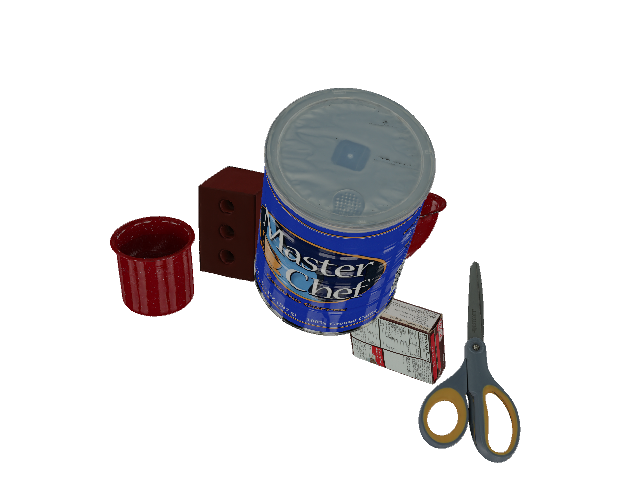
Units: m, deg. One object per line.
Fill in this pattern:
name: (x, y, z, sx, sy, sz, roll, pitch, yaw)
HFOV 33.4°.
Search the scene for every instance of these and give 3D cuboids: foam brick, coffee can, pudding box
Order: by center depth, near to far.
coffee can: (0.011, -0.015, 0.690, 0.102, 0.103, 0.140, 0, -31, -7)
foam brick: (-0.066, -0.014, 0.884, 0.053, 0.078, 0.051, 11, 24, 23)
pudding box: (0.088, 0.111, 1.244, 0.114, 0.090, 0.039, 16, 46, 25)

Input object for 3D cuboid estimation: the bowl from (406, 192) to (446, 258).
bowl: (0.047, -0.013, 1.076, 0.162, 0.055, 0.162, -2, 14, 0)

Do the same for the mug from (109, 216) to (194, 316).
mug: (-0.193, 0.026, 1.199, 0.117, 0.081, 0.093, 26, 41, 35)

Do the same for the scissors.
scissors: (0.122, 0.108, 0.961, 0.096, 0.202, 0.016, -7, -35, -8)
